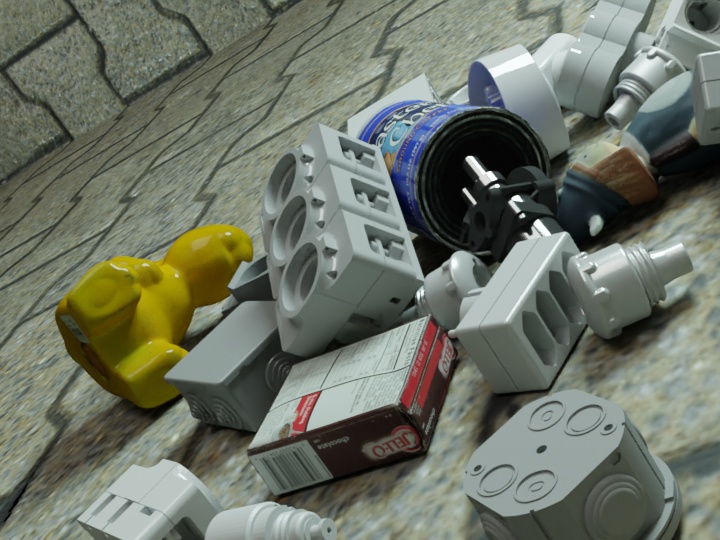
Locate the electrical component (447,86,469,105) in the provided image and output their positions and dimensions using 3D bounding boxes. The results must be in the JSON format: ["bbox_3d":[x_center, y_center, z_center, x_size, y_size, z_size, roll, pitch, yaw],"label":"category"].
[{"bbox_3d":[0.109,-0.140,0.960,0.055,0.047,0.055,-30,20,12],"label":"electrical component"}]

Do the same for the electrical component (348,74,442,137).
[{"bbox_3d":[0.042,-0.116,0.989,0.089,0.061,0.150,-30,20,11],"label":"electrical component"}]

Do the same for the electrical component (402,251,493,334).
[{"bbox_3d":[0.055,0.021,0.678,0.062,0.048,0.048,-33,17,31],"label":"electrical component"}]

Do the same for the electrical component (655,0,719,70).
[{"bbox_3d":[0.255,-0.190,0.814,0.064,0.042,0.081,-128,62,-89],"label":"electrical component"}]

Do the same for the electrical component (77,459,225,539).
[{"bbox_3d":[-0.117,0.150,0.634,0.056,0.050,0.089,-45,22,-27],"label":"electrical component"}]

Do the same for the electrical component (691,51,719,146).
[{"bbox_3d":[0.238,-0.085,0.612,0.083,0.047,0.075,-7,71,10],"label":"electrical component"}]

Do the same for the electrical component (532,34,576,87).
[{"bbox_3d":[0.175,-0.169,0.929,0.079,0.044,0.077,-3,36,49],"label":"electrical component"}]

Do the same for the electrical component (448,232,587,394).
[{"bbox_3d":[0.083,0.026,0.612,0.076,0.047,0.083,-13,28,46],"label":"electrical component"}]

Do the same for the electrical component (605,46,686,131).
[{"bbox_3d":[0.207,-0.129,0.788,0.062,0.048,0.048,-44,21,-8],"label":"electrical component"}]

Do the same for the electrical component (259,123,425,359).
[{"bbox_3d":[-0.021,-0.019,0.728,0.089,0.062,0.150,-54,32,29],"label":"electrical component"}]

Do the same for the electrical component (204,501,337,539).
[{"bbox_3d":[-0.045,0.140,0.558,0.078,0.040,0.040,-20,24,35],"label":"electrical component"}]

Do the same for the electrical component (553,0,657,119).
[{"bbox_3d":[0.215,-0.174,0.864,0.074,0.052,0.138,23,58,16],"label":"electrical component"}]

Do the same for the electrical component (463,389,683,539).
[{"bbox_3d":[0.087,0.092,0.446,0.080,0.051,0.080,-30,20,12],"label":"electrical component"}]

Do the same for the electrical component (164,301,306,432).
[{"bbox_3d":[-0.078,0.068,0.768,0.100,0.048,0.100,-45,22,-27],"label":"electrical component"}]

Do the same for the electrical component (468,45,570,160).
[{"bbox_3d":[0.119,-0.122,0.834,0.064,0.099,0.099,-26,20,3],"label":"electrical component"}]

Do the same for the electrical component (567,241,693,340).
[{"bbox_3d":[0.145,0.005,0.571,0.062,0.048,0.048,-24,21,6],"label":"electrical component"}]

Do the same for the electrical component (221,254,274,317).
[{"bbox_3d":[-0.062,0.019,0.835,0.081,0.063,0.042,-25,22,25],"label":"electrical component"}]
